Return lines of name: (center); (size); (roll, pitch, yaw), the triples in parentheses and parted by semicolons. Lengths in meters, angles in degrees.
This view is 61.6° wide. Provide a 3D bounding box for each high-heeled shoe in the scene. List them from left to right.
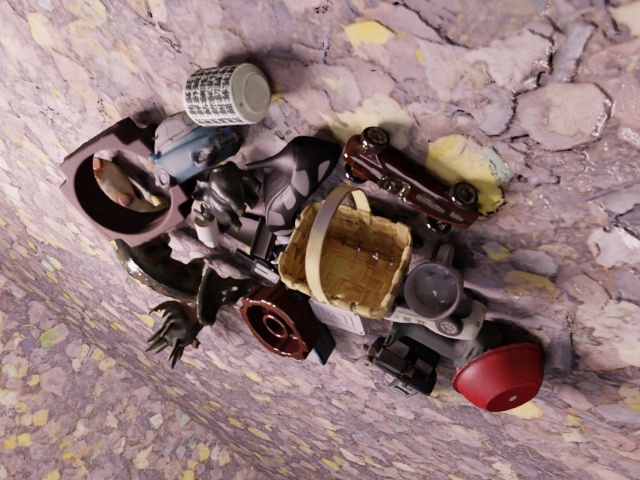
high-heeled shoe: (-0.023, -0.077, 0.847); (0.145, 0.086, 0.248); (-7, 155, 8)

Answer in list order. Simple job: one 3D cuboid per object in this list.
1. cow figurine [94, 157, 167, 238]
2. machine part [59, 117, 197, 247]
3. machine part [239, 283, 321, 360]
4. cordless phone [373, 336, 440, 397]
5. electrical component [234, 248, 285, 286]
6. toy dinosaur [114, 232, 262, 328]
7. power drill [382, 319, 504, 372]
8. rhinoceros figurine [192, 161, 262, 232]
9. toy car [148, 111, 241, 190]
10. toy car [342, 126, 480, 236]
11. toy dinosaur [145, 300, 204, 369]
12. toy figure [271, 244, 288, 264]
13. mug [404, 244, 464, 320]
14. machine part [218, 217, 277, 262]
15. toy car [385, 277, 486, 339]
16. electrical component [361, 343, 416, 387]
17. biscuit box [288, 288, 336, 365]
cow figurine: (-0.400, -0.081, 1.115); (0.195, 0.085, 0.127); (48, -169, -1)
machine part: (-0.342, -0.102, 0.974); (0.201, 0.087, 0.201); (-25, 120, 18)
machine part: (-0.082, 0.167, 1.098); (0.180, 0.056, 0.179); (25, 139, 24)
cordless phone: (0.158, 0.271, 1.122); (0.147, 0.089, 0.184); (30, 152, 4)
electrical component: (-0.110, 0.043, 1.077); (0.119, 0.048, 0.074); (30, 147, 5)
toy dinosaur: (-0.335, 0.062, 1.157); (0.405, 0.131, 0.192); (27, 179, -14)
power drill: (0.221, 0.200, 0.972); (0.207, 0.086, 0.231); (28, 149, 16)
rhinoceros figurine: (-0.170, -0.072, 0.934); (0.112, 0.073, 0.190); (31, 158, -9)
toy car: (-0.210, -0.152, 0.856); (0.162, 0.109, 0.102); (-21, 103, 42)
toy car: (0.118, -0.072, 0.721); (0.202, 0.053, 0.089); (34, 145, 1)
toy dinosaur: (-0.356, 0.215, 1.371); (0.105, 0.198, 0.470); (24, 153, 9)
toy figure: (-0.020, 0.052, 0.998); (0.154, 0.064, 0.057); (36, 111, 3)
mug: (0.179, 0.058, 0.806); (0.081, 0.109, 0.107); (10, -175, 21)
machine part: (-0.136, -0.013, 1.012); (0.139, 0.039, 0.084); (24, 106, 29)
toy car: (0.172, 0.108, 0.893); (0.202, 0.073, 0.056); (12, 142, 30)
electrical component: (0.123, 0.229, 0.992); (0.102, 0.045, 0.078); (29, 166, 1)
biscuit box: (-0.029, 0.196, 1.198); (0.059, 0.063, 0.202); (11, 141, 32)
